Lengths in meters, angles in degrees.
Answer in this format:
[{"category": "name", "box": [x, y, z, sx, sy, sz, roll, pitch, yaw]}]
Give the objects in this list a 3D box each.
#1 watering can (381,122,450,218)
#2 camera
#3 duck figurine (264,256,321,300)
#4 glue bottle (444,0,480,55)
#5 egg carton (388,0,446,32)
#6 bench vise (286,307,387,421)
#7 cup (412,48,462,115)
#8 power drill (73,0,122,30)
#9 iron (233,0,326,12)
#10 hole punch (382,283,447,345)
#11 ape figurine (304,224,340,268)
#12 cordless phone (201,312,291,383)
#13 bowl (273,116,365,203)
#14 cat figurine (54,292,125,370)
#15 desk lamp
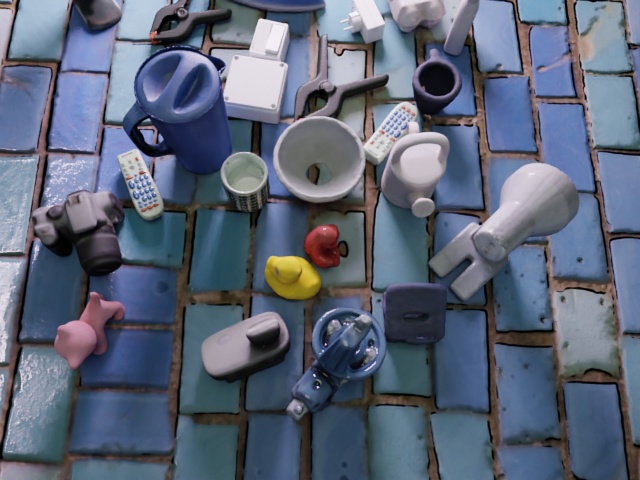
[{"category": "watering can", "box": [0.170, -0.126, 0.992, 0.101, 0.194, 0.173, -23, 75, -8]}, {"category": "camera", "box": [-0.409, -0.006, 0.990, 0.143, 0.101, 0.137, -20, 75, -7]}, {"category": "duck figurine", "box": [-0.048, 0.059, 0.988, 0.104, 0.086, 0.077, 24, 74, 6]}, {"category": "glue bottle", "box": [0.280, -0.434, 1.096, 0.037, 0.173, 0.078, 21, 74, 5]}, {"category": "egg carton", "box": [0.188, -0.501, 1.168, 0.107, 0.069, 0.150, -15, 75, -6]}, {"category": "bench vise", "box": [0.034, 0.191, 0.882, 0.121, 0.220, 0.207, 20, 74, 5]}, {"category": "cup", "box": [0.214, -0.293, 1.094, 0.091, 0.095, 0.118, -2, 74, -2]}, {"category": "power drill", "box": [-0.451, -0.502, 1.078, 0.076, 0.208, 0.229, -33, 77, -10]}, {"category": "iron", "box": [-0.108, -0.549, 1.136, 0.258, 0.141, 0.119, 19, 74, 4]}, {"category": "hole punch", "box": [0.162, 0.126, 0.971, 0.108, 0.091, 0.101, 0, 74, -1]}, {"category": "ape figurine", "box": [0.009, 0.004, 1.003, 0.076, 0.092, 0.078, 29, 75, 7]}, {"category": "cordless phone", "box": [-0.121, 0.162, 0.904, 0.147, 0.185, 0.094, -25, 76, -8]}, {"category": "bowl", "box": [-0.002, -0.137, 1.053, 0.167, 0.075, 0.167, 0, 74, -1]}, {"category": "cat figurine", "box": [-0.386, 0.145, 0.937, 0.067, 0.118, 0.128, 18, 74, 4]}, {"category": "desk lamp", "box": [0.303, -0.010, 0.951, 0.203, 0.213, 0.118, -41, 78, -12]}]
